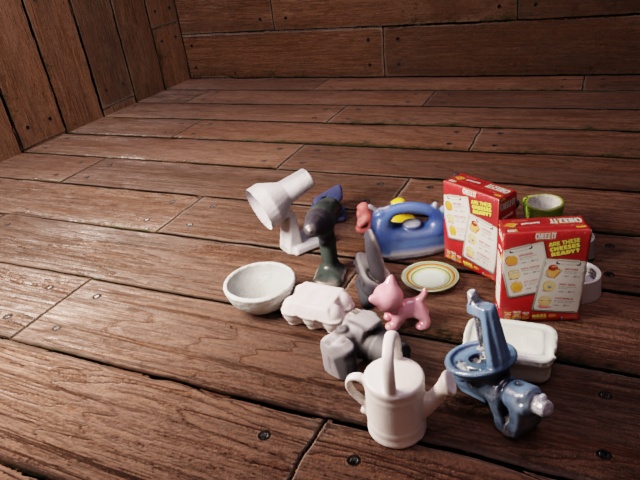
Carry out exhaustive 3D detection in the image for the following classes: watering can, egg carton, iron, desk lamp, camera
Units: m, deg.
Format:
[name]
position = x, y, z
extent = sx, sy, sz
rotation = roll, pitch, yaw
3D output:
[watering can]
position = 0.129, 0.233, 0.931
extent = 0.173, 0.194, 0.101
rotation = -8, 29, -2
[egg carton]
position = -0.004, 0.147, 1.250
extent = 0.150, 0.069, 0.107
rotation = 8, 32, 25
[iron]
position = 0.242, -0.040, 1.462
extent = 0.258, 0.142, 0.118
rotation = -7, 29, 0
[desk lamp]
position = -0.081, -0.072, 1.517
extent = 0.204, 0.214, 0.117
rotation = -21, 31, -24
[camera]
position = 0.093, 0.202, 1.095
extent = 0.143, 0.101, 0.136
rotation = -30, 36, -35

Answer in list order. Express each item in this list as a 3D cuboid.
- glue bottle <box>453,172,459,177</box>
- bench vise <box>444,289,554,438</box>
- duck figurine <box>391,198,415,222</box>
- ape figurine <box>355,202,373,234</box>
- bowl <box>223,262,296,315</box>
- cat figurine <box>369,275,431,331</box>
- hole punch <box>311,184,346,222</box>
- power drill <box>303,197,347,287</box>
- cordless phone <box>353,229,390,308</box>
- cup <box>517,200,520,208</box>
[glue bottle]
position = 0.359, -0.096, 1.505
extent = 0.078, 0.173, 0.037
rotation = 7, 32, 25
[bench vise]
position = 0.297, 0.194, 0.939
extent = 0.206, 0.220, 0.122
rotation = 18, 38, 38
[duck figurine]
position = 0.214, -0.075, 1.591
extent = 0.104, 0.086, 0.077
rotation = -11, 29, -8
[ape figurine]
position = 0.123, -0.063, 1.582
extent = 0.076, 0.092, 0.078
rotation = 11, 33, 30
[bowl]
position = -0.135, 0.122, 1.319
extent = 0.167, 0.075, 0.167
rotation = -5, 29, 3
[cat figurine]
position = 0.166, 0.128, 1.197
extent = 0.127, 0.118, 0.067
rotation = -5, 29, 3
[hole punch]
position = 0.023, -0.106, 1.683
extent = 0.101, 0.091, 0.108
rotation = -6, 29, 1
[power drill]
position = 0.012, 0.005, 1.360
extent = 0.075, 0.209, 0.230
rotation = 0, 29, 12
[cordless phone]
position = 0.122, 0.044, 1.288
extent = 0.094, 0.185, 0.147
rotation = -10, 29, -6
[cup]
position = 0.462, -0.063, 1.503
extent = 0.117, 0.095, 0.091
rotation = -8, 29, -1
